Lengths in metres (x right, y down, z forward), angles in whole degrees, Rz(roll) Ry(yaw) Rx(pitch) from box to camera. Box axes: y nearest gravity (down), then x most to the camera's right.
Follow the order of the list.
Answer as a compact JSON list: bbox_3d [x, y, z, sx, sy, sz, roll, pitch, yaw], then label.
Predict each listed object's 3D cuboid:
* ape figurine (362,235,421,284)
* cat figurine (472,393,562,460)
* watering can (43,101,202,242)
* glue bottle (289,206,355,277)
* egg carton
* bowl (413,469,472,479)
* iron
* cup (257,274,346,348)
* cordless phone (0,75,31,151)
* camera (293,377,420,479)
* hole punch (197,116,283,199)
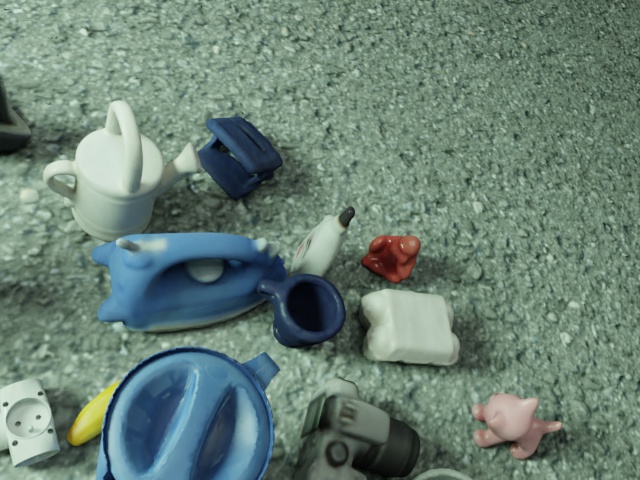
[{"bbox_3d":[0.118,0.021,0.864,0.076,0.092,0.077,-9,66,-30],"label":"ape figurine"},{"bbox_3d":[0.270,0.249,0.787,0.128,0.117,0.067,18,55,-16],"label":"cat figurine"},{"bbox_3d":[-0.233,-0.089,0.689,0.173,0.193,0.101,-32,79,-36],"label":"watering can"},{"bbox_3d":[0.007,0.003,0.768,0.037,0.173,0.078,21,54,-14],"label":"glue bottle"},{"bbox_3d":[0.128,0.127,0.819,0.151,0.069,0.107,8,59,-22],"label":"egg carton"},{"bbox_3d":[0.140,0.366,0.680,0.168,0.074,0.167,13,57,-20],"label":"bowl"},{"bbox_3d":[-0.135,0.029,0.700,0.259,0.141,0.118,-3,63,-28],"label":"iron"},{"bbox_3d":[-0.037,0.096,0.739,0.118,0.094,0.092,27,53,-10],"label":"cup"},{"bbox_3d":[-0.414,-0.196,0.668,0.147,0.184,0.094,43,52,3],"label":"cordless phone"},{"bbox_3d":[0.051,0.251,0.687,0.137,0.100,0.143,23,54,-12],"label":"camera"},{"bbox_3d":[-0.114,-0.134,0.841,0.108,0.091,0.101,47,52,5],"label":"hole punch"}]
